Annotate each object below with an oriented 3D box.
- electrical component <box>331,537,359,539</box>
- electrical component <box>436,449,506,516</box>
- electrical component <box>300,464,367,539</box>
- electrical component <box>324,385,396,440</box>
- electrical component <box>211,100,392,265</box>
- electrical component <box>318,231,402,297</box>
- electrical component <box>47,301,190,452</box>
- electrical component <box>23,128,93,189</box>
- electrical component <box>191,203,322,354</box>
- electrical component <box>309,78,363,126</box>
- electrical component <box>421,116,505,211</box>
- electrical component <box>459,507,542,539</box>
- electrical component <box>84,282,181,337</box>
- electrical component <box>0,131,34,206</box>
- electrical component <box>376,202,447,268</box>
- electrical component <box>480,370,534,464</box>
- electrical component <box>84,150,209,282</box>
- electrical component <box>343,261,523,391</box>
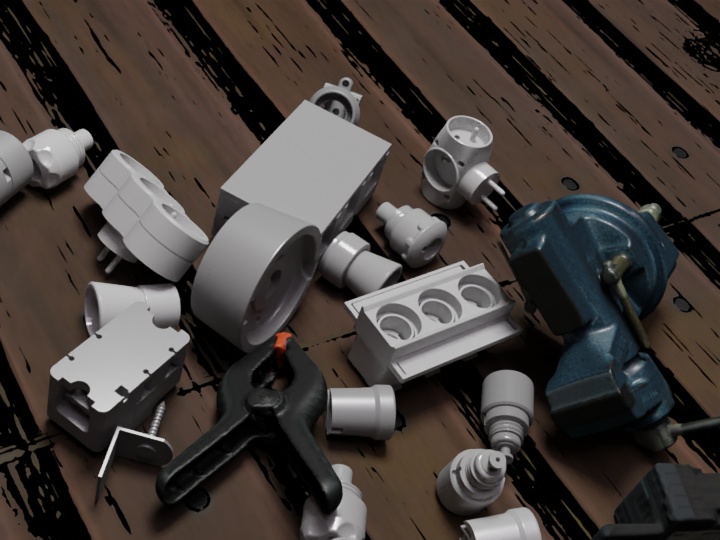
[{"bbox_3d":[-0.014,0.199,0.675,0.066,0.055,0.048,33,46,12],"label":"electrical component"},{"bbox_3d":[0.082,0.144,0.751,0.040,0.078,0.040,7,61,-13],"label":"electrical component"},{"bbox_3d":[-0.016,0.160,0.721,0.043,0.043,0.062,14,44,-7],"label":"electrical component"},{"bbox_3d":[0.000,0.103,0.784,0.046,0.040,0.040,2,47,-11],"label":"electrical component"},{"bbox_3d":[-0.049,-0.066,0.912,0.089,0.061,0.150,28,45,7],"label":"electrical component"},{"bbox_3d":[0.000,0.000,0.879,0.055,0.045,0.045,34,46,14],"label":"electrical component"},{"bbox_3d":[-0.166,0.075,0.739,0.050,0.055,0.089,34,46,13],"label":"electrical component"},{"bbox_3d":[-0.247,-0.096,0.882,0.043,0.043,0.062,34,44,14],"label":"electrical component"},{"bbox_3d":[-0.083,0.001,0.807,0.060,0.108,0.108,28,45,16],"label":"electrical component"},{"bbox_3d":[-0.023,-0.145,0.993,0.048,0.066,0.055,20,11,0],"label":"electrical component"},{"bbox_3d":[0.099,-0.086,0.973,0.044,0.077,0.079,-27,61,-37],"label":"electrical component"},{"bbox_3d":[0.096,0.186,0.740,0.046,0.040,0.040,-5,50,-17],"label":"electrical component"},{"bbox_3d":[-0.166,0.029,0.794,0.065,0.044,0.044,-4,49,-29],"label":"electrical component"},{"bbox_3d":[-0.290,-0.077,0.842,0.055,0.055,0.047,30,41,9],"label":"electrical component"},{"bbox_3d":[0.041,-0.035,0.929,0.048,0.048,0.062,-28,55,-37],"label":"electrical component"},{"bbox_3d":[0.111,0.112,0.815,0.040,0.040,0.078,16,45,-5],"label":"electrical component"},{"bbox_3d":[-0.177,-0.031,0.832,0.052,0.073,0.138,34,8,-46],"label":"electrical component"},{"bbox_3d":[0.054,0.046,0.841,0.121,0.063,0.078,-18,56,-33],"label":"electrical component"}]
